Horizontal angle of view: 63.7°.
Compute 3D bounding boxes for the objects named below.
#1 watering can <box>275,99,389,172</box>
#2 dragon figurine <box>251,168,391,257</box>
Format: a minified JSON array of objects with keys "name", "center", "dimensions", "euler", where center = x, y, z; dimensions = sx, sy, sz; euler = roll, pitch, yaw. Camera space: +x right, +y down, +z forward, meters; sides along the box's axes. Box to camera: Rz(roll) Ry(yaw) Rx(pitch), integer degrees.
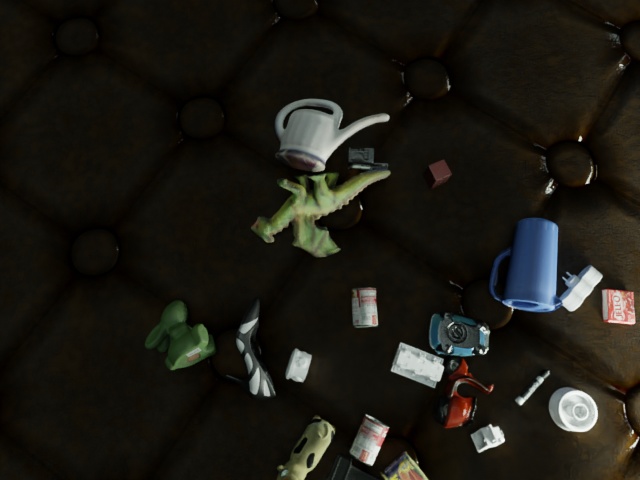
[{"name":"watering can","center":[0.010,-0.298,1.472],"dimensions":[0.349,0.103,0.226],"euler":[14,78,26]},{"name":"dragon figurine","center":[0.004,-0.073,1.459],"dimensions":[0.410,0.122,0.242],"euler":[-4,93,1]}]
